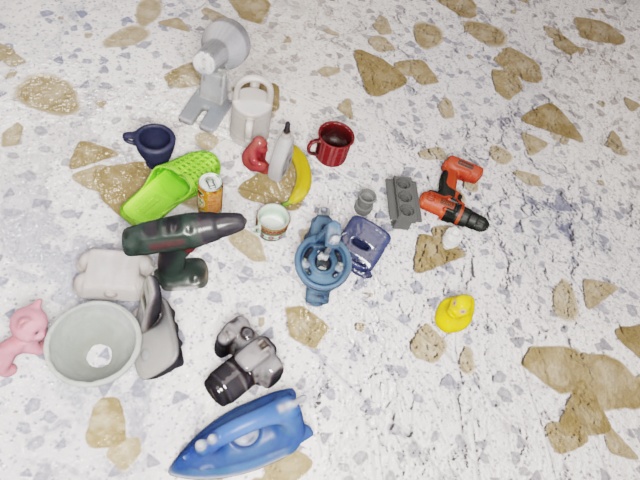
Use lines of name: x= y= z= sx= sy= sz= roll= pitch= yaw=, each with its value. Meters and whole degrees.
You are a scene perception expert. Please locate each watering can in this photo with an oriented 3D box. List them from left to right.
watering can: x=-0.167 y=-0.330 z=1.392 sx=0.101 sy=0.194 sz=0.172 roll=-12 pitch=61 yaw=-20

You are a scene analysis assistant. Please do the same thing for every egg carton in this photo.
egg carton: x=-0.410 y=0.073 z=1.144 sx=0.150 sy=0.069 sz=0.107 roll=3 pitch=56 yaw=-11

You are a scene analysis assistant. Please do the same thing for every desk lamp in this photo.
desk lamp: x=-0.260 y=-0.411 z=1.412 sx=0.118 sy=0.213 sz=0.203 roll=20 pitch=55 yaw=1

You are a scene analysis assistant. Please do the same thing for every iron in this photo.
iron: x=-0.137 y=0.335 z=0.989 sx=0.259 sy=0.141 sz=0.118 roll=-18 pitch=63 yaw=-23

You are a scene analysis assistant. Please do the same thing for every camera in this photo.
camera: x=-0.157 y=0.232 z=1.078 sx=0.137 sy=0.101 sz=0.143 roll=-36 pitch=71 yaw=-30

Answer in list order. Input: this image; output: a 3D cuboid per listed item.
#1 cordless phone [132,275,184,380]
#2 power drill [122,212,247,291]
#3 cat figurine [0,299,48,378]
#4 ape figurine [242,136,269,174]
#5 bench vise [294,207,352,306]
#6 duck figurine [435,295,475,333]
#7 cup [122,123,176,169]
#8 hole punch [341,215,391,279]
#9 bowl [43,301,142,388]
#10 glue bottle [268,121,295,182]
cordless phone: x=-0.302 y=0.158 z=1.042 sx=0.094 sy=0.185 sz=0.147 roll=-15 pitch=61 yaw=-21
power drill: x=-0.265 y=0.018 z=1.129 sx=0.230 sy=0.208 sz=0.075 roll=-5 pitch=58 yaw=-16
cat figurine: x=-0.536 y=0.169 z=1.021 sx=0.067 sy=0.118 sz=0.128 roll=41 pitch=58 yaw=15
ape figurine: x=-0.148 y=-0.212 z=1.380 sx=0.076 sy=0.092 sz=0.078 roll=20 pitch=55 yaw=1
bench vise: x=0.000 y=0.006 z=1.192 sx=0.122 sy=0.220 sz=0.207 roll=-9 pitch=59 yaw=-18
duck figurine: x=0.305 y=0.148 z=1.250 sx=0.105 sy=0.086 sz=0.077 roll=-32 pitch=69 yaw=-29
cup: x=-0.392 y=-0.208 z=1.319 sx=0.118 sy=0.095 sz=0.091 roll=7 pitch=56 yaw=-8
hole punch: x=0.093 y=0.016 z=1.286 sx=0.108 sy=0.091 sz=0.101 roll=31 pitch=56 yaw=8
bowl: x=-0.412 y=0.201 z=1.055 sx=0.167 sy=0.075 sz=0.167 roll=6 pitch=56 yaw=-9
glue bottle: x=-0.085 y=-0.216 z=1.348 sx=0.037 sy=0.173 sz=0.078 roll=26 pitch=55 yaw=5
